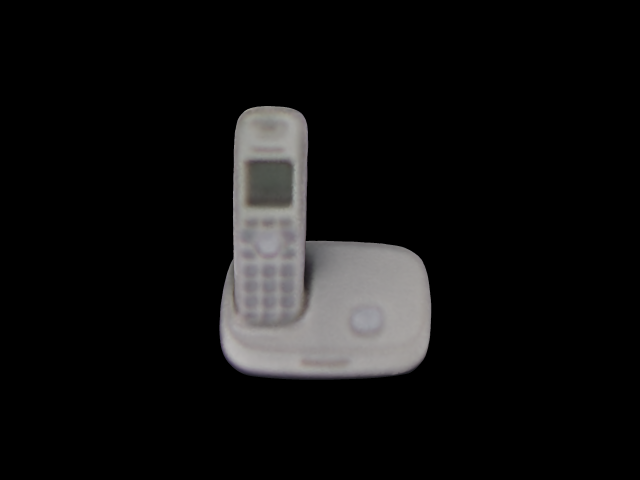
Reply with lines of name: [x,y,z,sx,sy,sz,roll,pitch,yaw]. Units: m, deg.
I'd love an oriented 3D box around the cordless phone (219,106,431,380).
cordless phone: [0.004,0.001,0.400,0.147,0.185,0.094,0,13,0]
